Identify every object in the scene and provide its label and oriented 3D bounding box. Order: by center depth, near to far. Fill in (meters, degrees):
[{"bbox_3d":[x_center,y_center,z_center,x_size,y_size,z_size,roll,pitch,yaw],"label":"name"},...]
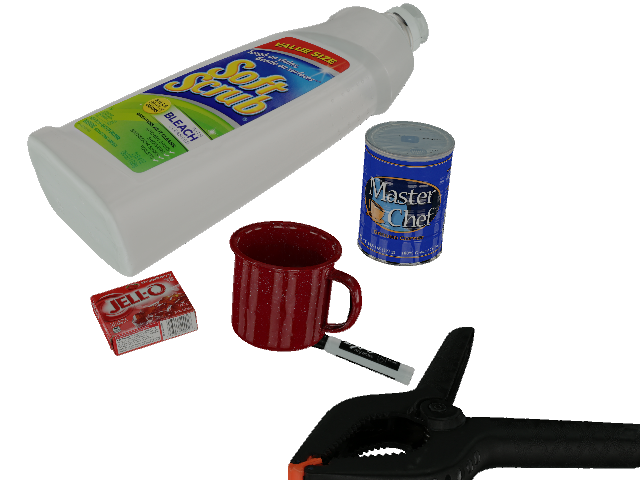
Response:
[{"bbox_3d":[0.065,0.107,0.628,0.209,0.036,0.165,-10,24,-27],"label":"clamp"},{"bbox_3d":[-0.041,-0.080,0.641,0.250,0.068,0.103,-34,51,-24],"label":"bleach bottle"},{"bbox_3d":[-0.021,0.042,0.887,0.117,0.081,0.093,14,26,17],"label":"mug"},{"bbox_3d":[-0.177,0.072,1.069,0.089,0.030,0.073,-17,38,-19],"label":"gelatin box"},{"bbox_3d":[0.036,0.116,1.082,0.121,0.020,0.020,22,2,6],"label":"marker"},{"bbox_3d":[0.098,-0.056,1.246,0.103,0.140,0.103,2,29,-1],"label":"coffee can"}]
